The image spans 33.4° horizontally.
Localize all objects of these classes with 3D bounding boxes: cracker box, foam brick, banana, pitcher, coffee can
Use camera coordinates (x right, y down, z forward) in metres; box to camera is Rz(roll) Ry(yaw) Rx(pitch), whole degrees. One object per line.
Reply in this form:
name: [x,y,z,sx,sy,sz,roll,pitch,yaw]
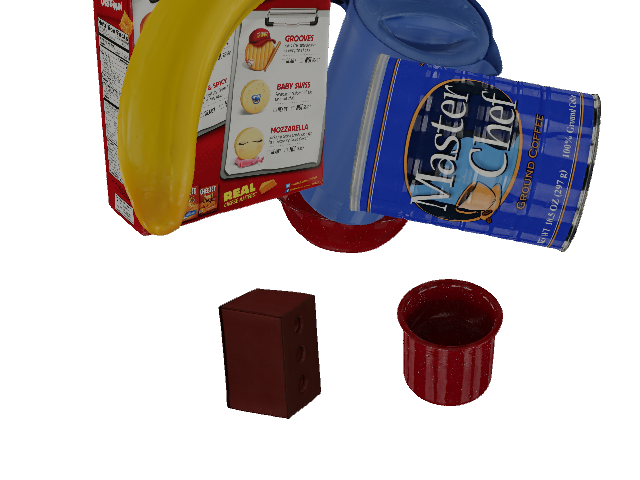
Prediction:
cracker box: [-0.077,-0.128,0.776,0.163,0.214,0.072,-18,34,-32]
foam brick: [-0.035,0.079,0.762,0.051,0.078,0.052,4,17,29]
banana: [-0.049,-0.092,0.496,0.070,0.197,0.037,24,-27,15]
pitcher: [0.048,-0.132,1.013,0.144,0.149,0.243,-13,-32,-30]
coffee can: [0.096,-0.056,0.683,0.140,0.103,0.103,11,1,5]

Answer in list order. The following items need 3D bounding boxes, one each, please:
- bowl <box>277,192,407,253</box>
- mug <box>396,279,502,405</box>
bowl: [0.027,-0.031,1.155,0.162,0.055,0.162,4,26,-2]
mug: [0.116,0.088,0.977,0.093,0.081,0.117,-3,39,0]
